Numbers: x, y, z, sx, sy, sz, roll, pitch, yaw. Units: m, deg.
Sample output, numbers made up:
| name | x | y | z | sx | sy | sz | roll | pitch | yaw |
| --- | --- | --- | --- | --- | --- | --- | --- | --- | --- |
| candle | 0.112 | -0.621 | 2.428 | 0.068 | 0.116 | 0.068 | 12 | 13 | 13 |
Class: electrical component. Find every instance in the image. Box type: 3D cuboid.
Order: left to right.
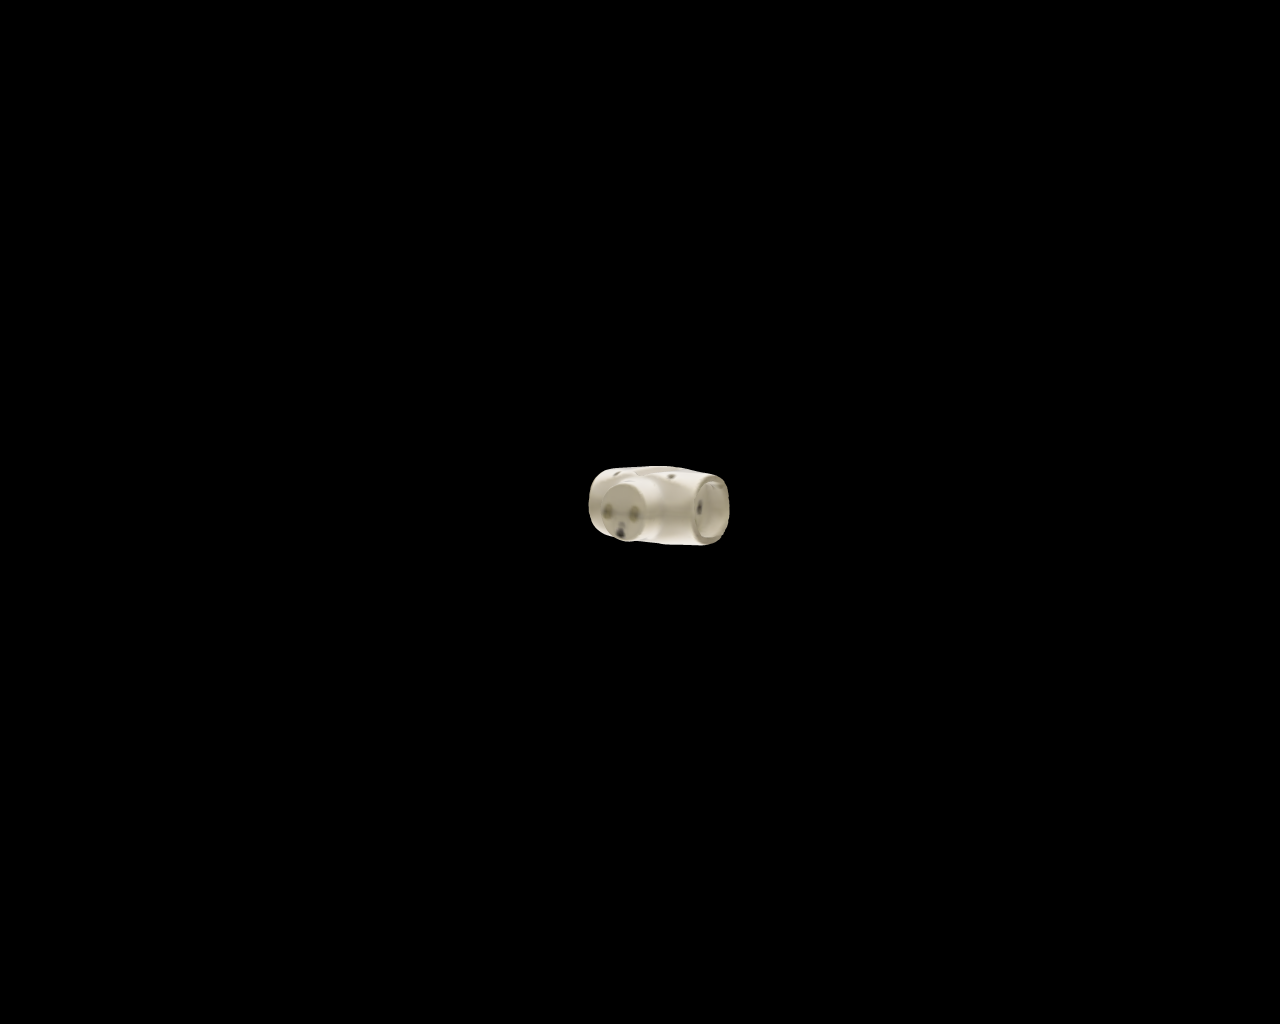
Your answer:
| name | x | y | z | sx | sy | sz | roll | pitch | yaw |
| --- | --- | --- | --- | --- | --- | --- | --- | --- | --- |
| electrical component | 0.001 | -0.003 | 0.650 | 0.077 | 0.043 | 0.079 | 6 | 10 | 36 |
